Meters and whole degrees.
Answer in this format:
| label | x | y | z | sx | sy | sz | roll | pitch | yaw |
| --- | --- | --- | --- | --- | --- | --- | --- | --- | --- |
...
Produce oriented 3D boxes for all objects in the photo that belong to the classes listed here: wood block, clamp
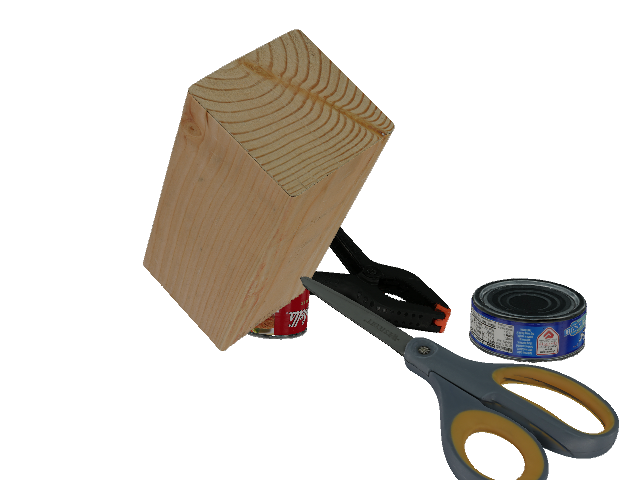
| label | x | y | z | sx | sy | sz | roll | pitch | yaw |
| --- | --- | --- | --- | --- | --- | --- | --- | --- | --- |
| wood block | -0.042 | -0.025 | 0.691 | 0.090 | 0.091 | 0.206 | -35 | -15 | -31 |
| clamp | 0.045 | 0.052 | 1.215 | 0.210 | 0.036 | 0.164 | 29 | 36 | 21 |

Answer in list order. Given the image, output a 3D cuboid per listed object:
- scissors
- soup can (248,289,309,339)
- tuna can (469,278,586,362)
| label | x | y | z | sx | sy | sz | roll | pitch | yaw |
| --- | --- | --- | --- | --- | --- | --- | --- | --- | --- |
| scissors | 0.052 | 0.075 | 0.557 | 0.202 | 0.016 | 0.096 | 18 | 42 | 26 |
| soup can | -0.043 | 0.035 | 1.019 | 0.068 | 0.102 | 0.068 | 5 | 13 | -1 |
| tuna can | 0.155 | 0.058 | 0.796 | 0.086 | 0.034 | 0.086 | -1 | 19 | 0 |
